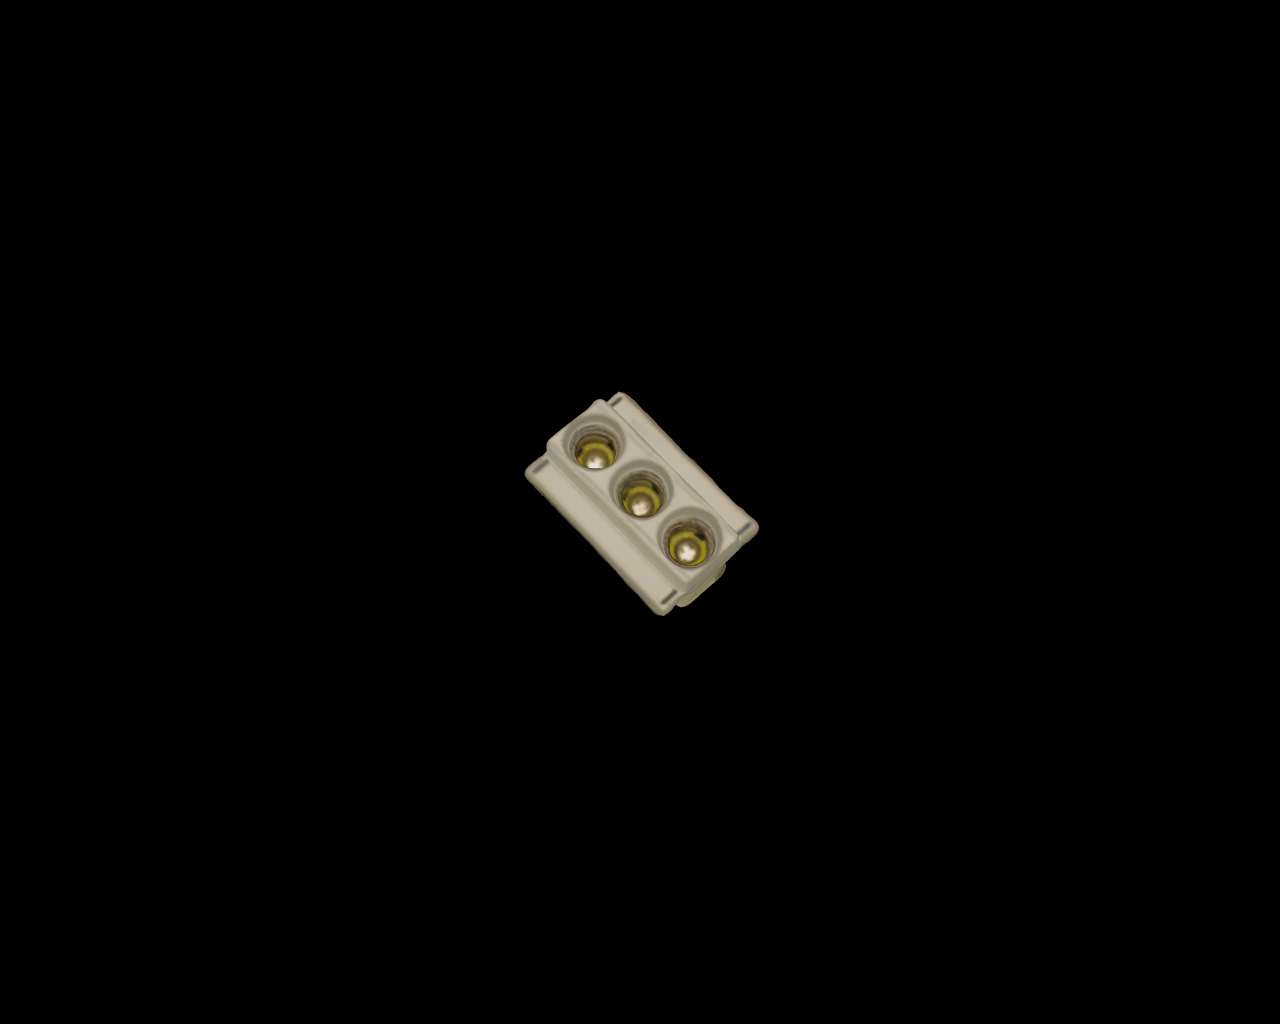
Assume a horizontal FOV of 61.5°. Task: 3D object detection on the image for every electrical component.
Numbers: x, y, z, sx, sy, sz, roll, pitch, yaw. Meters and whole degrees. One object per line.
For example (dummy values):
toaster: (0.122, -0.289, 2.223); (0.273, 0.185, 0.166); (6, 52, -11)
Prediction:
electrical component: (0.001, -0.003, 0.650); (0.079, 0.121, 0.063); (-41, -15, -14)
